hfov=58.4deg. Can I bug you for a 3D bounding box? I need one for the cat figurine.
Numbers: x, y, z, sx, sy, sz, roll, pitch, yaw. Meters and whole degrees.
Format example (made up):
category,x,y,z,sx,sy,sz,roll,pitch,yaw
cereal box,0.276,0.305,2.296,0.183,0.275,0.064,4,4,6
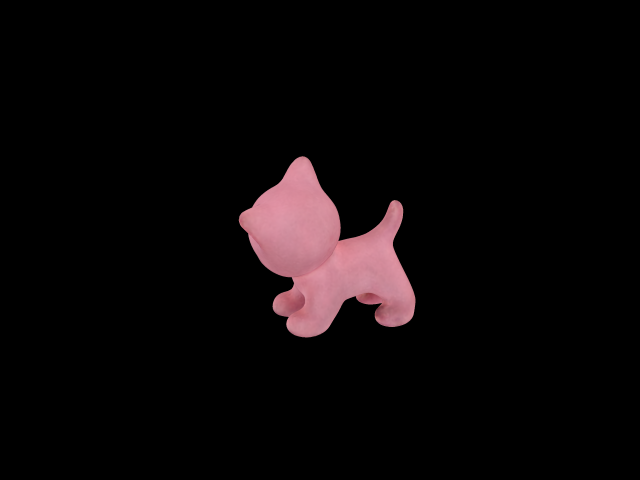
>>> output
category,x,y,z,sx,sy,sz,roll,pitch,yaw
cat figurine,0.004,0.001,0.400,0.128,0.118,0.067,-6,17,-19
